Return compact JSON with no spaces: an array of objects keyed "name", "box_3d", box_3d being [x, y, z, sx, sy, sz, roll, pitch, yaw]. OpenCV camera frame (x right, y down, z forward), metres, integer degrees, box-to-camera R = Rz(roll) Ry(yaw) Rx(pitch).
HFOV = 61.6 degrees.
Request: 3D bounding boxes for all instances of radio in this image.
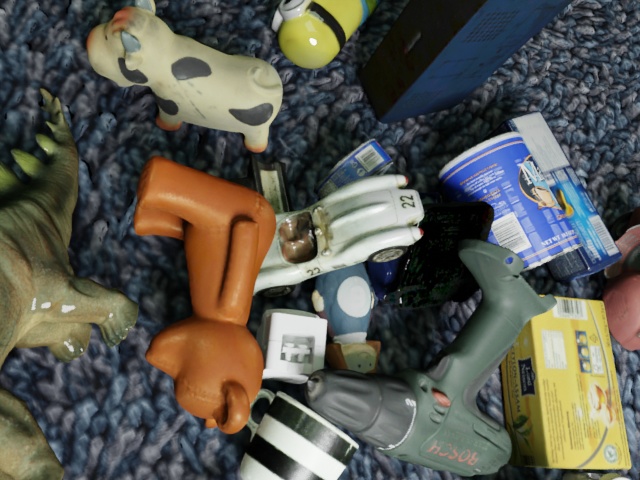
[{"name":"radio","box_3d":[0.149,-0.219,0.581,0.131,0.229,0.073,-17,80,-25]}]

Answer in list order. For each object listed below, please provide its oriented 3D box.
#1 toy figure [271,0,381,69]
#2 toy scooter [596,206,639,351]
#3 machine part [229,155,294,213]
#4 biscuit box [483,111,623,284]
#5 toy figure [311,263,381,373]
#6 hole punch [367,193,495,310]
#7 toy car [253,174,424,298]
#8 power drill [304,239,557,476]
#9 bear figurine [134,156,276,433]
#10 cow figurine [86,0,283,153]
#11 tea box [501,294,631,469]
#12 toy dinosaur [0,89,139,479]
[{"name":"toy figure","box_3d":[0.020,-0.280,0.648,0.089,0.082,0.180,43,63,5]},{"name":"toy scooter","box_3d":[0.382,0.032,0.606,0.075,0.135,0.184,23,67,-9]},{"name":"machine part","box_3d":[-0.094,-0.042,0.553,0.139,0.039,0.084,-10,82,-21]},{"name":"biscuit box","box_3d":[0.274,-0.051,0.645,0.059,0.063,0.202,-19,77,-22]},{"name":"toy figure","box_3d":[0.026,0.089,0.529,0.064,0.057,0.154,-8,74,1]},{"name":"hole punch","box_3d":[0.105,0.006,0.561,0.142,0.092,0.115,-5,112,-37]},{"name":"toy car","box_3d":[-0.001,-0.002,0.504,0.202,0.056,0.073,-20,64,19]},{"name":"power drill","box_3d":[0.117,0.103,0.484,0.232,0.086,0.207,39,72,-28]},{"name":"bear figurine","box_3d":[-0.103,0.050,0.441,0.132,0.120,0.196,15,74,-17]},{"name":"cow figurine","box_3d":[-0.132,-0.165,0.538,0.195,0.127,0.085,14,64,-13]},{"name":"tea box","box_3d":[0.250,0.148,0.563,0.098,0.068,0.169,8,70,-13]},{"name":"toy dinosaur","box_3d":[-0.240,0.029,0.394,0.198,0.105,0.472,48,20,-30]}]
